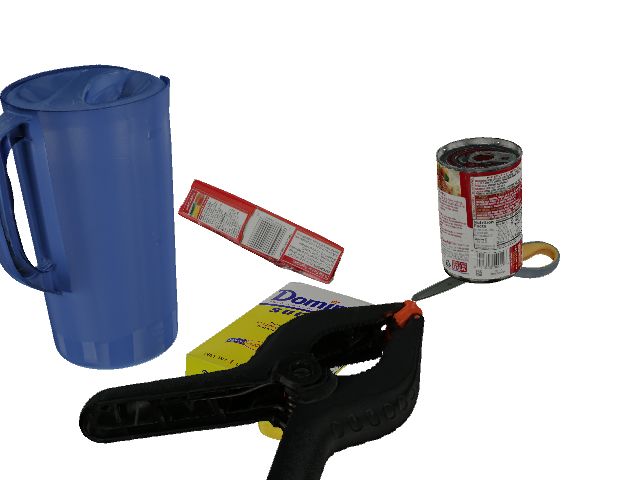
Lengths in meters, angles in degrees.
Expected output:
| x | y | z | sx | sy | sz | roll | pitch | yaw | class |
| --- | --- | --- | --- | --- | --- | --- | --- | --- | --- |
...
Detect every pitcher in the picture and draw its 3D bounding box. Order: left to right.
| x | y | z | sx | sy | sz | roll | pitch | yaw | class |
| --- | --- | --- | --- | --- | --- | --- | --- | --- | --- |
| -0.190 | -0.015 | 0.886 | 0.149 | 0.243 | 0.145 | -5 | 24 | -7 | pitcher |

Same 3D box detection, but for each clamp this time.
| x | y | z | sx | sy | sz | roll | pitch | yaw | class |
| --- | --- | --- | --- | --- | --- | --- | --- | --- | --- |
| -0.007 | 0.079 | 0.477 | 0.171 | 0.039 | 0.120 | -23 | 48 | -29 | clamp |

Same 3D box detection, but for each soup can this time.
| x | y | z | sx | sy | sz | roll | pitch | yaw | class |
| --- | --- | --- | --- | --- | --- | --- | --- | --- | --- |
| 0.131 | -0.024 | 0.867 | 0.068 | 0.102 | 0.068 | -5 | 25 | 2 | soup can |

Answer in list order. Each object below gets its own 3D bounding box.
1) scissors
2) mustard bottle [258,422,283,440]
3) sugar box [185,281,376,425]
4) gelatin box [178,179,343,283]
| x | y | z | sx | sy | sz | roll | pitch | yaw | class |
| --- | --- | --- | --- | --- | --- | --- | --- | --- | --- |
| 0.156 | 0.017 | 1.096 | 0.201 | 0.016 | 0.096 | -7 | 42 | -28 | scissors |
| -0.029 | 0.151 | 1.233 | 0.096 | 0.058 | 0.191 | -3 | 30 | -5 | mustard bottle |
| -0.030 | 0.092 | 0.921 | 0.093 | 0.048 | 0.176 | 15 | 28 | 24 | sugar box |
| -0.039 | -0.005 | 0.713 | 0.089 | 0.030 | 0.073 | 26 | 0 | -43 | gelatin box |
